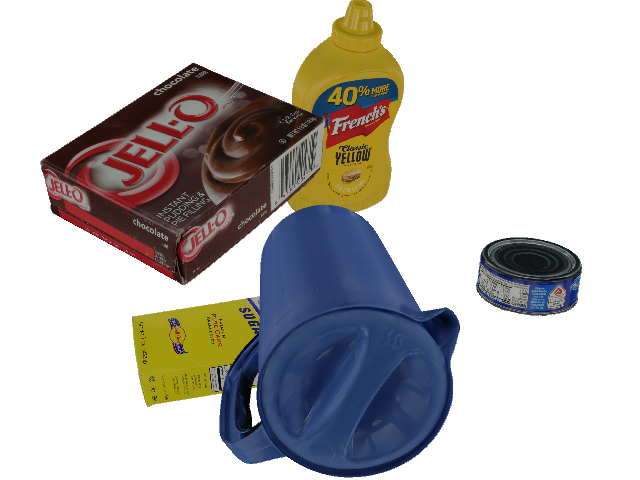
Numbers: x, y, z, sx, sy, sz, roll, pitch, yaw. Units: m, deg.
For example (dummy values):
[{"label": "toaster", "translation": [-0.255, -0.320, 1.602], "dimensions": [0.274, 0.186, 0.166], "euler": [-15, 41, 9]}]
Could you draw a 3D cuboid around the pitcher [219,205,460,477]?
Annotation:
[{"label": "pitcher", "translation": [0.003, 0.067, 0.820], "dimensions": [0.149, 0.145, 0.243], "euler": [7, 21, -9]}]

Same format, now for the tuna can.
[{"label": "tuna can", "translation": [0.176, 0.029, 0.901], "dimensions": [0.086, 0.034, 0.086], "euler": [2, 24, -1]}]

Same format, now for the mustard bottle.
[{"label": "mustard bottle", "translation": [0.022, -0.113, 0.905], "dimensions": [0.096, 0.192, 0.058], "euler": [-9, 40, -20]}]

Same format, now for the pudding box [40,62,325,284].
[{"label": "pudding box", "translation": [-0.065, -0.037, 0.528], "dimensions": [0.090, 0.039, 0.113], "euler": [26, 46, 26]}]

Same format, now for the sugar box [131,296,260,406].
[{"label": "sugar box", "translation": [-0.085, 0.099, 1.010], "dimensions": [0.176, 0.048, 0.093], "euler": [-11, 36, -8]}]
